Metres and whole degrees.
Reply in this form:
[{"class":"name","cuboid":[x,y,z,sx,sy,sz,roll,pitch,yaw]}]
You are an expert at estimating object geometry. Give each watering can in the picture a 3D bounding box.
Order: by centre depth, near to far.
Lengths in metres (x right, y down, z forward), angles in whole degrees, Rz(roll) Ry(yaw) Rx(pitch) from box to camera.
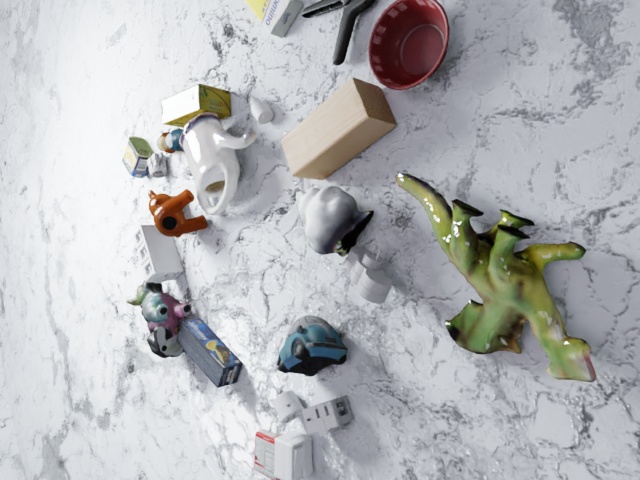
[{"class":"watering can","cuboid":[-0.238,-0.205,1.205,0.341,0.104,0.228,-49,59,48]}]

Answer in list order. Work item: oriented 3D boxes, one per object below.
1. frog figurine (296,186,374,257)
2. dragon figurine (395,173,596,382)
[{"class":"frog figurine","cuboid":[0.003,-0.050,0.995,0.161,0.124,0.134,39,135,23]},{"class":"dragon figurine","cuboid":[0.243,0.066,0.795,0.416,0.122,0.239,35,121,46]}]
